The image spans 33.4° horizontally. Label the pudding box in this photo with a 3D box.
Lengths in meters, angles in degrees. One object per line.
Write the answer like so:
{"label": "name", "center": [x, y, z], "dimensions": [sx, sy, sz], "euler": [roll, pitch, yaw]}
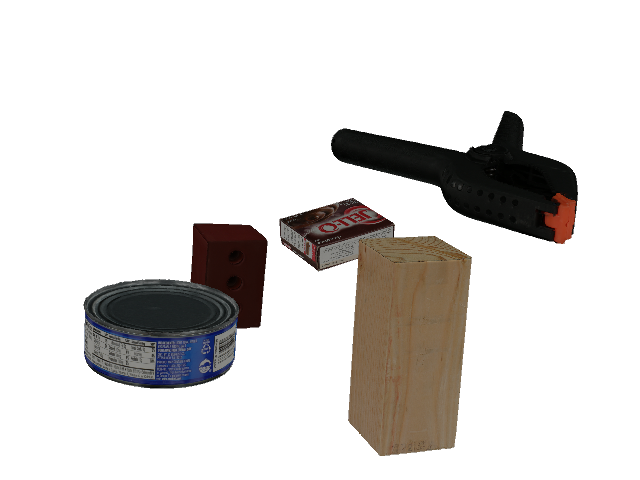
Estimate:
{"label": "pudding box", "center": [0.020, -0.009, 1.293], "dimensions": [0.113, 0.039, 0.090], "euler": [-19, 31, -27]}

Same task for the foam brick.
{"label": "foam brick", "center": [-0.078, 0.029, 0.894], "dimensions": [0.053, 0.078, 0.051], "euler": [-1, 15, -20]}

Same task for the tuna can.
{"label": "tuna can", "center": [-0.089, 0.051, 0.598], "dimensions": [0.086, 0.034, 0.086], "euler": [4, 16, -1]}

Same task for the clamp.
{"label": "clamp", "center": [0.108, -0.049, 0.765], "dimensions": [0.164, 0.036, 0.210], "euler": [-6, 25, -14]}

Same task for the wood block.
{"label": "wood block", "center": [0.091, 0.107, 1.108], "dimensions": [0.090, 0.206, 0.091], "euler": [-3, 16, -20]}
